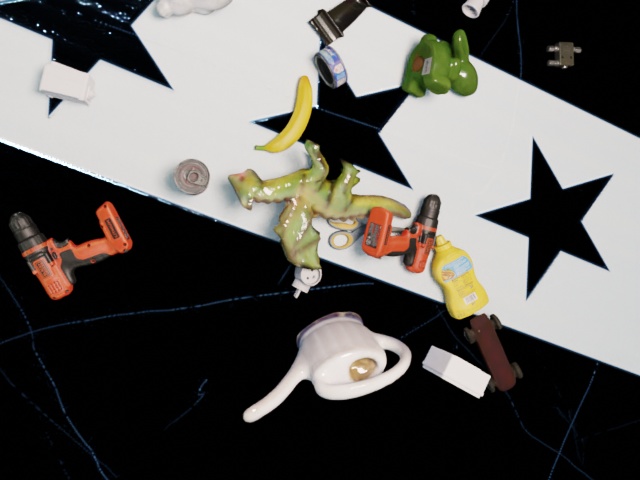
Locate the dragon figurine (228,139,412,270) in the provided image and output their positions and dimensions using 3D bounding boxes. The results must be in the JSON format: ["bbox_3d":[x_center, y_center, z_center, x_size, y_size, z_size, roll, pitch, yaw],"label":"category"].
[{"bbox_3d":[0.003,-0.054,1.071,0.407,0.244,0.122,30,-9,-21],"label":"dragon figurine"}]

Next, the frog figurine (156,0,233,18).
[{"bbox_3d":[-0.250,-0.496,1.021,0.123,0.160,0.136,43,-10,1],"label":"frog figurine"}]

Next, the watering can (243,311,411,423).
[{"bbox_3d":[0.005,0.247,1.035,0.349,0.102,0.227,-12,22,-12],"label":"watering can"}]
